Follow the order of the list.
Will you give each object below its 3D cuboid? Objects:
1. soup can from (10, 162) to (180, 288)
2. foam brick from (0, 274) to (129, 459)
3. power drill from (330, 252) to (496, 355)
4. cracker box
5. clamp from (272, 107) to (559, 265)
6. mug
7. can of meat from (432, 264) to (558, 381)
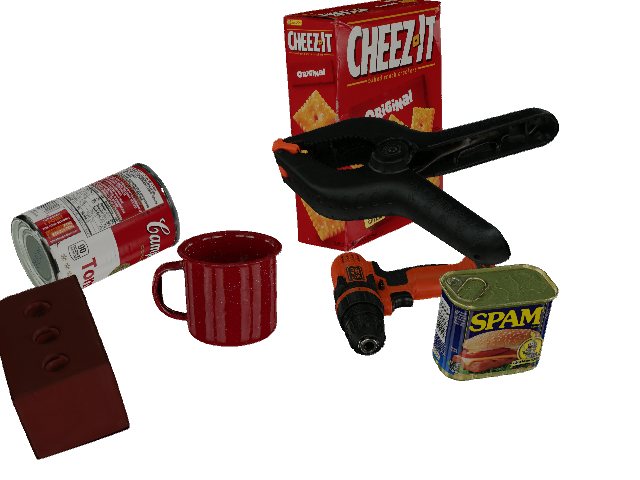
[{"bbox_3d":[-0.163,-0.007,0.774,0.102,0.068,0.069,-27,15,-30],"label":"soup can"},{"bbox_3d":[-0.142,0.068,0.577,0.053,0.051,0.078,-19,43,-15],"label":"foam brick"},{"bbox_3d":[0.108,0.064,1.184,0.187,0.057,0.184,-2,28,-5],"label":"power drill"},{"bbox_3d":[0.048,-0.114,1.017,0.072,0.214,0.163,12,23,39],"label":"cracker box"},{"bbox_3d":[0.048,-0.033,0.627,0.172,0.039,0.120,-1,38,21],"label":"clamp"},{"bbox_3d":[-0.092,0.044,0.958,0.117,0.081,0.093,-3,19,-8],"label":"mug"},{"bbox_3d":[0.153,0.074,0.954,0.102,0.084,0.057,-5,32,-16],"label":"can of meat"}]
